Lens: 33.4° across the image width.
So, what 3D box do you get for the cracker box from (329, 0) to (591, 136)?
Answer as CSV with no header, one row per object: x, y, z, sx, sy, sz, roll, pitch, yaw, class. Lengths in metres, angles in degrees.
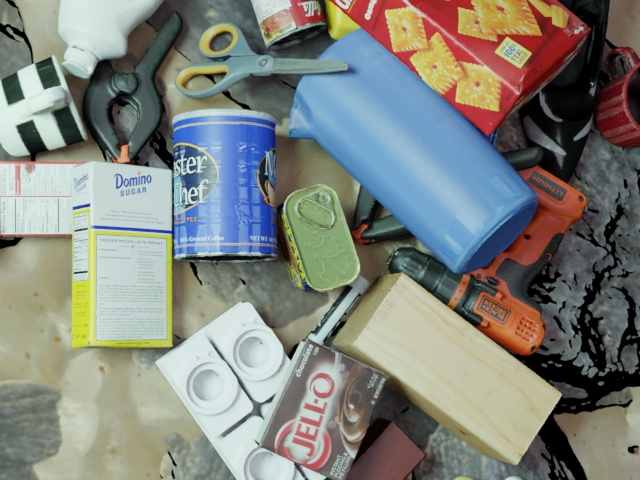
0.137,-0.222,1.036,0.214,0.072,0.163,43,49,9,cracker box

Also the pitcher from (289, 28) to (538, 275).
0.102,-0.092,1.039,0.243,0.144,0.149,48,118,19,pitcher

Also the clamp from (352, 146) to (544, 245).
0.105,-0.081,1.120,0.210,0.036,0.165,-39,68,-4,clamp

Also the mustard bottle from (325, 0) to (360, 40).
0.102,-0.256,1.136,0.191,0.058,0.096,1,70,-14,mustard bottle

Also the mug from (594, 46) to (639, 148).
0.349,-0.158,1.175,0.093,0.082,0.117,-30,92,-14,mug

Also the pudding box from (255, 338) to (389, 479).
0.001,0.162,1.017,0.090,0.039,0.113,26,80,-10,pudding box

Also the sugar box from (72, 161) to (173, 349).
-0.191,0.016,1.032,0.093,0.048,0.176,5,80,-41,sugar box

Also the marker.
0.008,0.087,1.101,0.020,0.020,0.121,40,77,-7,marker

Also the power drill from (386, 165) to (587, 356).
0.185,0.005,1.134,0.184,0.057,0.187,31,80,-5,power drill

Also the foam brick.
0.059,0.227,1.082,0.078,0.053,0.051,-45,96,-13,foam brick

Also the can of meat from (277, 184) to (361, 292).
-0.007,0.001,1.072,0.057,0.084,0.102,-18,89,-14,can of meat

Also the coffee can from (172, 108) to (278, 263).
-0.093,-0.050,1.046,0.102,0.103,0.140,0,85,-14,coffee can

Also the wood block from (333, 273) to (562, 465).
0.127,0.130,1.089,0.206,0.091,0.090,37,78,-8,wood block

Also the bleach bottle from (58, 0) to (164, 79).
-0.179,-0.267,1.049,0.102,0.068,0.250,25,72,-9,bleach bottle

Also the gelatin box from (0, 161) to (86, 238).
-0.270,-0.039,1.040,0.089,0.030,0.073,-1,86,-14,gelatin box

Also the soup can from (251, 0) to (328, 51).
-0.041,-0.255,1.097,0.068,0.069,0.102,-21,90,-15,soup can

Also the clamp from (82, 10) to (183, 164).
-0.188,-0.159,1.068,0.120,0.039,0.171,-9,84,-9,clamp

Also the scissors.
-0.056,-0.186,1.051,0.016,0.202,0.096,43,47,-49,scissors
